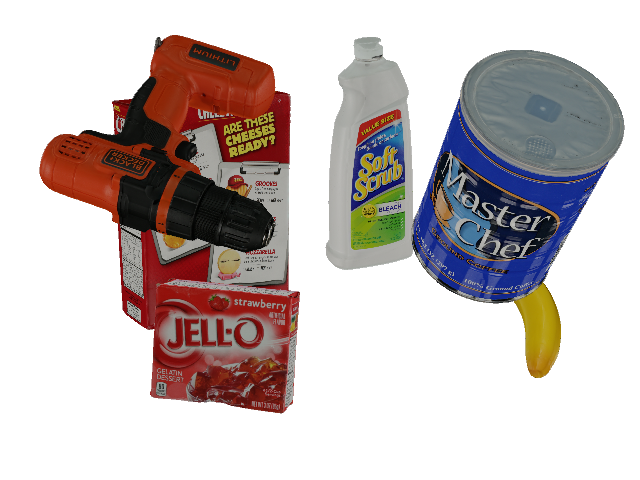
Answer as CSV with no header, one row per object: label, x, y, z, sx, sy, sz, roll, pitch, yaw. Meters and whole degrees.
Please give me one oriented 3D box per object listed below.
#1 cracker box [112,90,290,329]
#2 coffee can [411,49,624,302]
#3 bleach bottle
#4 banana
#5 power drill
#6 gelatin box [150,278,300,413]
cracker box,-0.114,-0.036,1.043,0.163,0.214,0.072,-11,20,-34
coffee can,0.125,-0.040,0.705,0.102,0.103,0.140,0,-37,-11
bleach bottle,0.050,-0.097,1.182,0.102,0.251,0.068,-10,24,-13
banana,0.214,0.071,1.133,0.069,0.037,0.198,-28,37,0
power drill,-0.101,-0.079,0.843,0.184,0.057,0.187,20,45,6
gelatin box,-0.060,0.065,0.665,0.089,0.073,0.030,5,6,12
